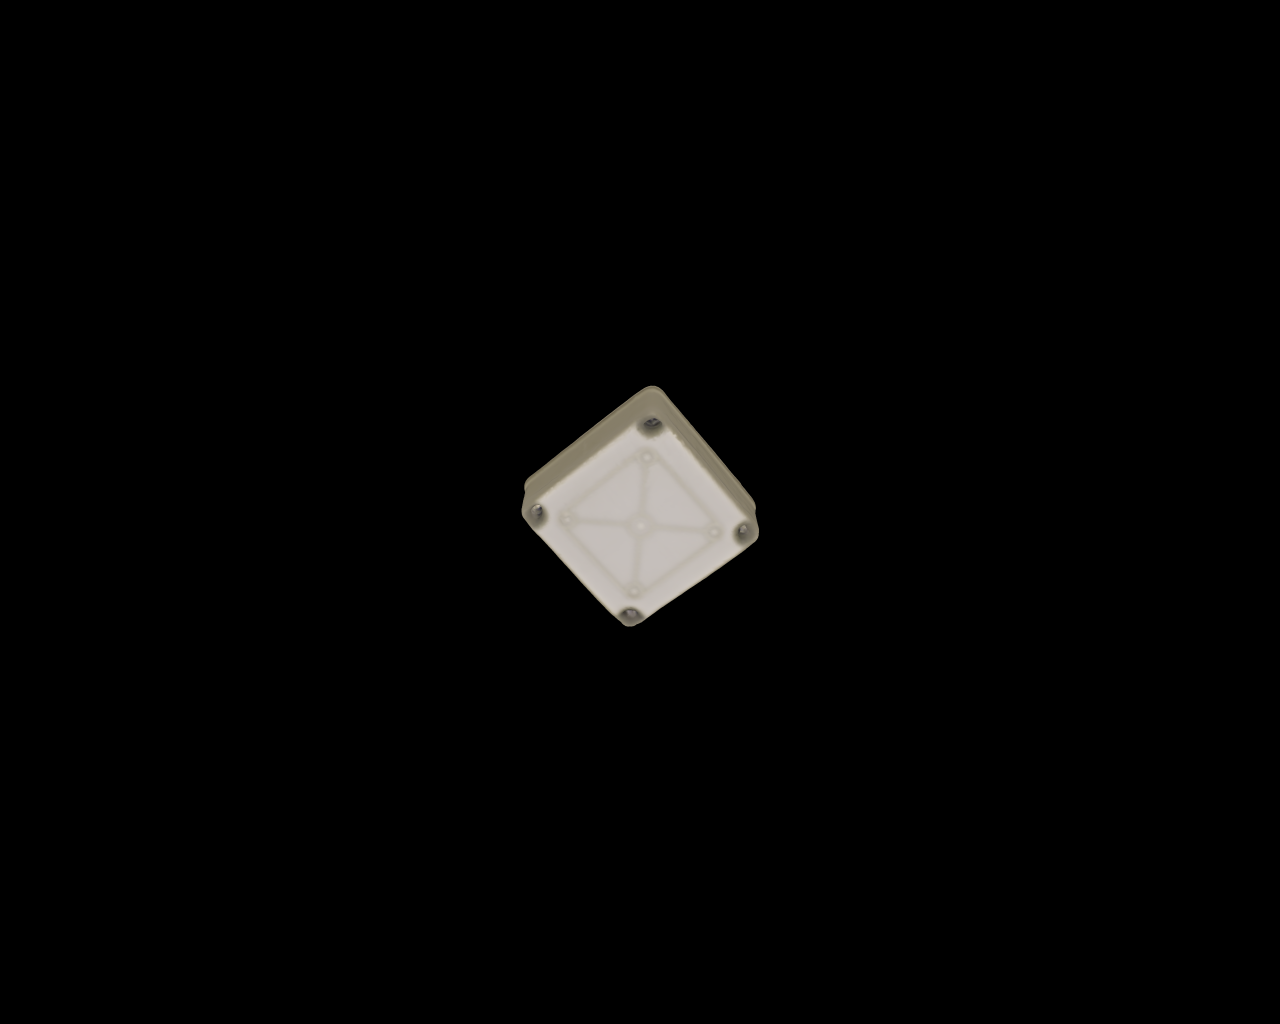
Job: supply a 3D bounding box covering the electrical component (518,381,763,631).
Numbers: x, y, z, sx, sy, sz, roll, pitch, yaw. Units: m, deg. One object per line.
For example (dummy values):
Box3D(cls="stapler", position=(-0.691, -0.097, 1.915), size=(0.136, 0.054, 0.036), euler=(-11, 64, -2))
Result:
Box3D(cls="electrical component", position=(0.001, -0.003, 0.650), size=(0.108, 0.108, 0.056), euler=(-37, 19, 15))
